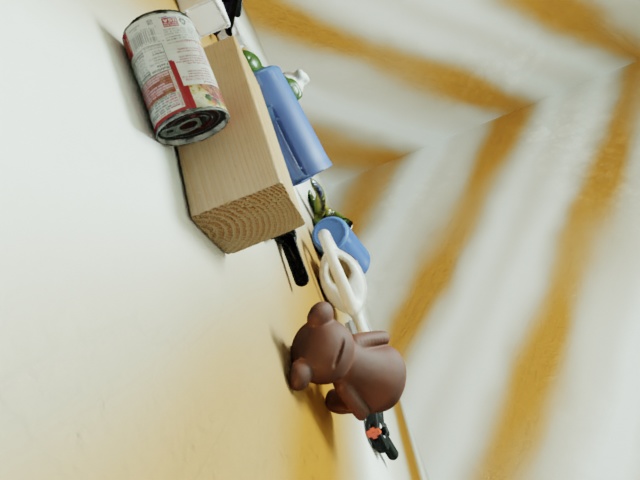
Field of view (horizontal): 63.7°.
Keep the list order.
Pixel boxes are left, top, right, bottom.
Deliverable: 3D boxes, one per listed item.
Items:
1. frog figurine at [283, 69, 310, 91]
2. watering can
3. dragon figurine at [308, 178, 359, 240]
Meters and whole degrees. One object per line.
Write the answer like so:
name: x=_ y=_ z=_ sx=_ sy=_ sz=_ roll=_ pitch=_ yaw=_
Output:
frog figurine: x=-0.097 y=-0.396 z=1.425 sx=0.136 sy=0.159 sz=0.124 roll=50 pitch=20 yaw=-77
watering can: x=0.071 y=0.138 z=1.227 sx=0.224 sy=0.104 sz=0.349 roll=31 pitch=36 yaw=-83
dragon figurine: x=0.005 y=-0.088 z=1.757 sx=0.247 sy=0.123 sz=0.402 roll=45 pitch=-18 yaw=53
